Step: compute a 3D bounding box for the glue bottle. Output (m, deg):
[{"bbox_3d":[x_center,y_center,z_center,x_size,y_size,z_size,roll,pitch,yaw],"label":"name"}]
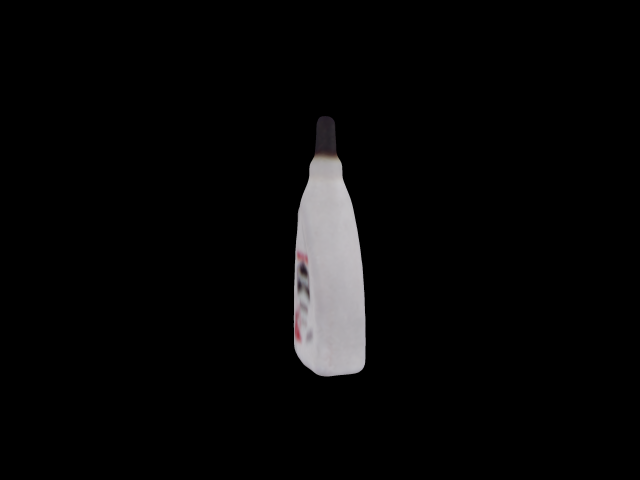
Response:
[{"bbox_3d":[0.004,0.001,0.400,0.037,0.173,0.078,-1,4,-19],"label":"glue bottle"}]
